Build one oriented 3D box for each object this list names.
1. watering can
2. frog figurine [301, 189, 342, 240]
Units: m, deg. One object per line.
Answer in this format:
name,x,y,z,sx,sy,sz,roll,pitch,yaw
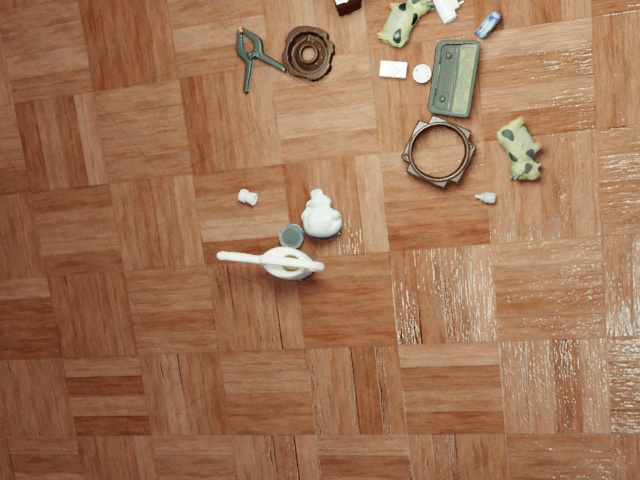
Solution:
watering can,-0.149,0.073,1.717,0.348,0.223,0.105,6,83,11
frog figurine,0.005,-0.086,1.714,0.137,0.124,0.157,7,114,29
